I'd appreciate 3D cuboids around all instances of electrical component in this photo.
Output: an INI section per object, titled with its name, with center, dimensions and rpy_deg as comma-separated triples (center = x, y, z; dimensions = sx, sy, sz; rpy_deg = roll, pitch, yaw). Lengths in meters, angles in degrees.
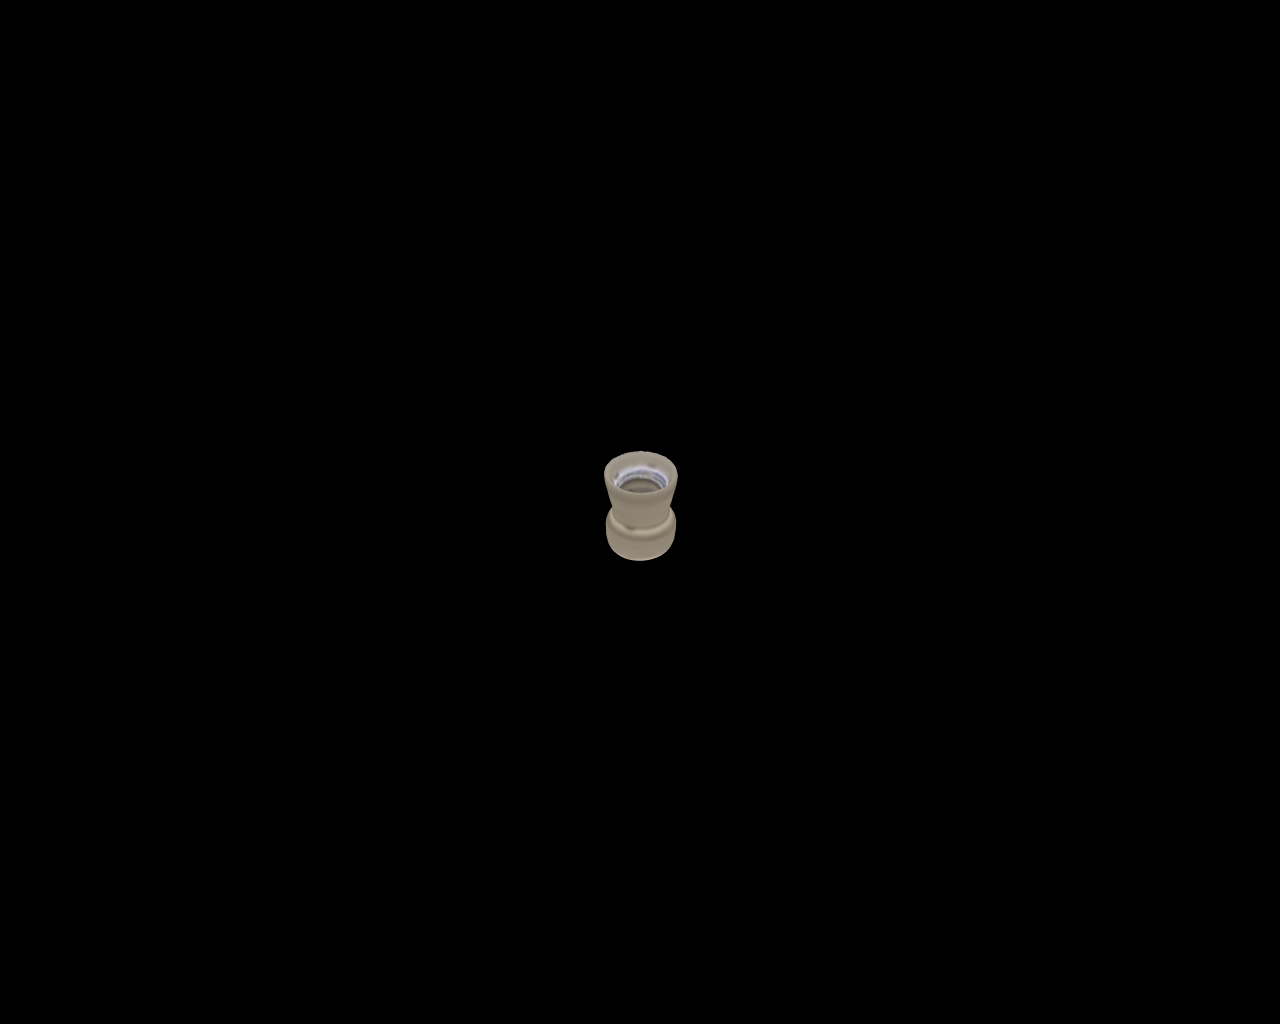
[electrical component]
center = 0.001, -0.003, 0.650
dimensions = 0.045, 0.055, 0.045
rpy_deg = 0, 38, 0
